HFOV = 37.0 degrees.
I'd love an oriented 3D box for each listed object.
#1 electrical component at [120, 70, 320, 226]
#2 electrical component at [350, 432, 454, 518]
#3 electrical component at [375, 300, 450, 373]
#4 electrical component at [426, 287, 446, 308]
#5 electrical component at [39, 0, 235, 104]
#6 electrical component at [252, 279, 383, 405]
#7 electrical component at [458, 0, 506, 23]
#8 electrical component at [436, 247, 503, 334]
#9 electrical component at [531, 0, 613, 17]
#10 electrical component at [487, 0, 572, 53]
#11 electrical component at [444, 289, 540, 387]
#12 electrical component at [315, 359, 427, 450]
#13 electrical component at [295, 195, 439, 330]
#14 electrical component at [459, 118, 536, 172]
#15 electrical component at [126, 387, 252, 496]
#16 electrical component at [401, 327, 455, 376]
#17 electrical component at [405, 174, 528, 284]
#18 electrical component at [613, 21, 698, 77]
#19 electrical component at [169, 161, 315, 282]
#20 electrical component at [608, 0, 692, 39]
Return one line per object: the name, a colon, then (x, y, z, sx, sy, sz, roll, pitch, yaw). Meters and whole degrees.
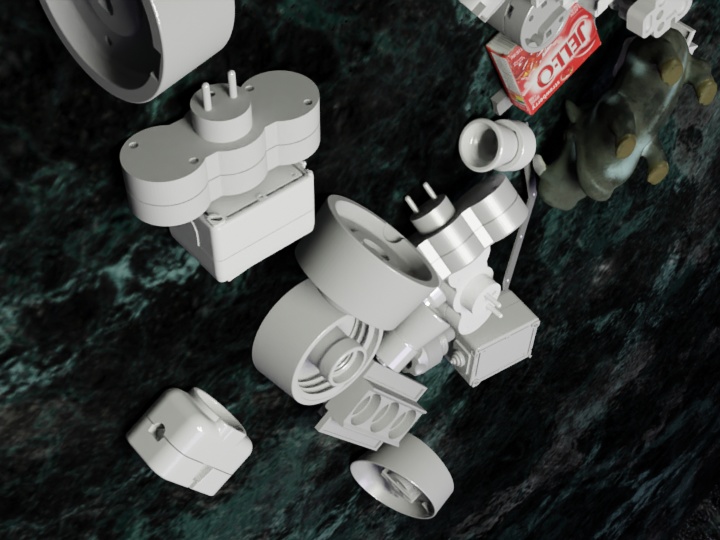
electrical component: (-0.084, -0.089, 0.662, 0.138, 0.052, 0.073, -32, 145, -27)
electrical component: (0.047, 0.218, 1.132, 0.064, 0.099, 0.099, -40, 149, -26)
electrical component: (0.041, 0.057, 0.936, 0.065, 0.044, 0.044, -47, 150, 6)
electrical component: (0.048, 0.026, 0.974, 0.046, 0.040, 0.040, -40, 149, -4)
electrical component: (-0.107, -0.143, 0.524, 0.060, 0.108, 0.108, -37, 148, -31)
electrical component: (-0.029, 0.063, 0.893, 0.108, 0.060, 0.108, -32, 146, -26)
electrical component: (0.092, -0.206, 0.772, 0.046, 0.040, 0.040, -50, 150, 13)
electrical component: (0.105, 0.018, 1.001, 0.052, 0.074, 0.138, -40, 148, -14)
electrical component: (0.152, -0.228, 0.715, 0.079, 0.063, 0.121, -43, 159, -7)
electrical component: (0.124, -0.199, 0.811, 0.055, 0.047, 0.055, -32, 146, -26)
electrical component: (0.126, 0.069, 1.104, 0.096, 0.061, 0.061, -24, 142, -23)
electrical component: (0.004, 0.118, 0.994, 0.078, 0.063, 0.121, -51, 149, 3)
electrical component: (0.000, 0.000, 0.820, 0.060, 0.108, 0.108, -51, 150, 16)
electrical component: (0.117, -0.105, 0.908, 0.055, 0.045, 0.045, -7, 130, -49)
electrical component: (-0.130, 0.133, 0.848, 0.059, 0.054, 0.095, -48, 150, -2)
electrical component: (0.065, 0.072, 1.040, 0.062, 0.043, 0.043, -28, 143, -33)
electrical component: (0.067, -0.039, 0.907, 0.138, 0.052, 0.073, -37, 105, -1)
electrical component: (0.276, -0.197, 1.014, 0.064, 0.042, 0.081, -19, 138, -38)
electrical component: (-0.074, -0.044, 0.716, 0.096, 0.062, 0.061, -32, 145, -27)
electrical component: (0.244, -0.238, 0.910, 0.078, 0.057, 0.058, -41, 148, -14)
